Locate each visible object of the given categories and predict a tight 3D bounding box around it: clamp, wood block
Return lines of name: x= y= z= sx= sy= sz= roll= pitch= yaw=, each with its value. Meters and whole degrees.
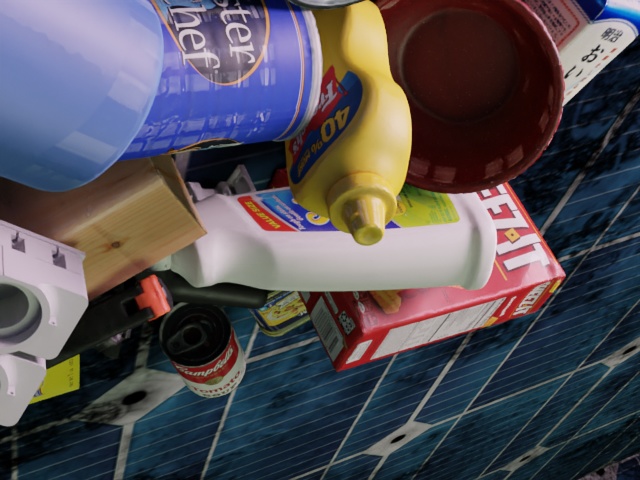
clamp: x=-0.165 y=0.065 z=0.767 sx=0.120 sy=0.039 sz=0.172 roll=-31 pitch=180 yaw=-32
wood block: x=-0.194 y=-0.003 z=0.714 sx=0.206 sy=0.090 sz=0.090 roll=-29 pitch=153 yaw=2
clamp: x=-0.143 y=0.036 z=0.875 sx=0.164 sy=0.036 sz=0.210 roll=-17 pitch=151 yaw=8

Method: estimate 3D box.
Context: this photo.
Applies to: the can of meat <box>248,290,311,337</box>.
can of meat: x=-0.026 y=0.036 z=0.989 sx=0.102 sy=0.057 sz=0.084 roll=-28 pitch=153 yaw=0

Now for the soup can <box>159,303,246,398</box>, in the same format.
soup can: x=-0.110 y=0.105 z=1.021 sx=0.068 sy=0.068 sz=0.102 roll=-25 pitch=155 yaw=-7

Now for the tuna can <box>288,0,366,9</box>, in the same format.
tuna can: x=0.013 y=-0.165 z=0.592 sx=0.086 sy=0.034 sz=0.086 roll=-15 pitch=162 yaw=-5

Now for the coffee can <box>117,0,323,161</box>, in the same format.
coffee can: x=-0.084 y=-0.102 z=0.626 sx=0.140 sy=0.103 sz=0.103 roll=-11 pitch=149 yaw=-32

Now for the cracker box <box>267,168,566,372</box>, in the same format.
cracker box: x=0.078 y=0.002 z=0.907 sx=0.213 sy=0.164 sz=0.072 roll=-13 pitch=152 yaw=-28

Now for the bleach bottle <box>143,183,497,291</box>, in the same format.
bleach bottle: x=-0.005 y=0.001 z=0.786 sx=0.250 sy=0.102 sz=0.068 roll=-6 pitch=129 yaw=-15

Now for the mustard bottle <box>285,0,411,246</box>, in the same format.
mustard bottle: x=0.014 y=-0.070 z=0.676 sx=0.058 sy=0.191 sz=0.096 roll=22 pitch=127 yaw=-31

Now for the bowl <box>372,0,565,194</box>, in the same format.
bowl: x=0.096 y=-0.116 z=0.769 sx=0.162 sy=0.162 sz=0.055 roll=-45 pitch=-173 yaw=31

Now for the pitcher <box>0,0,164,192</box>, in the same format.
pitcher: x=-0.192 y=-0.105 z=0.442 sx=0.242 sy=0.149 sz=0.145 roll=26 pitch=98 yaw=-47

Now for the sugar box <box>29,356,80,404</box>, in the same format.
sugar box: x=-0.291 y=0.116 z=0.887 sx=0.176 sy=0.048 sz=0.093 roll=-19 pitch=153 yaw=-22
